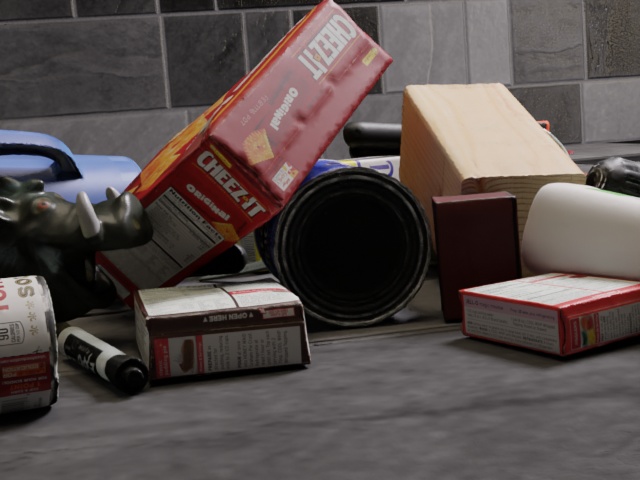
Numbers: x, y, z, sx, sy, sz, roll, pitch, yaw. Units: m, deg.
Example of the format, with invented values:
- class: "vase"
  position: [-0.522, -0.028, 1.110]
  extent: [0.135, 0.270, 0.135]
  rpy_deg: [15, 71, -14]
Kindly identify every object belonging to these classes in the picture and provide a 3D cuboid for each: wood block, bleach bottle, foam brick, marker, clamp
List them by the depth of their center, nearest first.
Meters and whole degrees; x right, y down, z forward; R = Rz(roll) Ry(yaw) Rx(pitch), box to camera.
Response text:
- class: "marker"
  position: [-0.122, 0.066, 0.595]
  extent: [0.020, 0.020, 0.121]
  rpy_deg: [-8, 8, -27]
- class: "bleach bottle"
  position: [0.234, 0.016, 0.601]
  extent: [0.102, 0.068, 0.251]
  rpy_deg: [15, 0, -34]
- class: "foam brick"
  position: [0.101, 0.010, 0.690]
  extent: [0.051, 0.078, 0.053]
  rpy_deg: [-5, 6, 4]
- class: "wood block"
  position: [0.125, -0.048, 0.830]
  extent: [0.090, 0.091, 0.206]
  rpy_deg: [-2, 26, -6]
- class: "clamp"
  position: [-0.132, 0.021, 0.901]
  extent: [0.120, 0.039, 0.172]
  rpy_deg: [-5, 7, -16]
- class: "clamp"
  position: [0.121, -0.100, 1.057]
  extent: [0.210, 0.036, 0.164]
  rpy_deg: [-2, 0, 11]

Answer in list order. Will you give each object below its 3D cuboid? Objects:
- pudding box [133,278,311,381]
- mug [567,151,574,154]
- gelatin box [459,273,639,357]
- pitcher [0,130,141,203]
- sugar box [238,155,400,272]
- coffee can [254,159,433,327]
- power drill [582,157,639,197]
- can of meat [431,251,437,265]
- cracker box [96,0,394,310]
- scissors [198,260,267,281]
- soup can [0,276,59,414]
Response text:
- class: "pudding box"
  position: [-0.061, 0.049, 0.621]
  extent: [0.090, 0.039, 0.113]
  rpy_deg: [-6, 5, -12]
- class: "mug"
  position: [0.213, -0.048, 1.086]
  extent: [0.093, 0.081, 0.117]
  rpy_deg: [-2, 7, 17]
- class: "gelatin box"
  position: [0.134, 0.041, 0.605]
  extent: [0.073, 0.030, 0.089]
  rpy_deg: [-9, 7, -30]
- class: "pitcher"
  position: [-0.292, -0.034, 1.052]
  extent: [0.242, 0.145, 0.149]
  rpy_deg: [-5, 4, -35]
- class: "sugar box"
  position: [0.007, -0.027, 0.993]
  extent: [0.175, 0.093, 0.048]
  rpy_deg: [-8, 8, -30]
- class: "coffee can"
  position: [0.011, -0.003, 0.737]
  extent: [0.102, 0.103, 0.140]
  rpy_deg: [-5, 7, -8]
- class: "power drill"
  position: [0.241, -0.026, 0.835]
  extent: [0.184, 0.057, 0.188]
  rpy_deg: [16, 0, -24]
- class: "can of meat"
  position: [0.075, -0.008, 0.948]
  extent: [0.102, 0.057, 0.084]
  rpy_deg: [-6, 5, -17]
- class: "cracker box"
  position: [-0.066, -0.056, 0.750]
  extent: [0.214, 0.072, 0.164]
  rpy_deg: [-33, 18, 50]
- class: "scissors"
  position: [-0.006, 0.001, 0.890]
  extent: [0.202, 0.016, 0.096]
  rpy_deg: [-1, 42, 38]
- class: "soup can"
  position: [-0.183, 0.055, 0.519]
  extent: [0.102, 0.068, 0.069]
  rpy_deg: [-6, 7, -22]
